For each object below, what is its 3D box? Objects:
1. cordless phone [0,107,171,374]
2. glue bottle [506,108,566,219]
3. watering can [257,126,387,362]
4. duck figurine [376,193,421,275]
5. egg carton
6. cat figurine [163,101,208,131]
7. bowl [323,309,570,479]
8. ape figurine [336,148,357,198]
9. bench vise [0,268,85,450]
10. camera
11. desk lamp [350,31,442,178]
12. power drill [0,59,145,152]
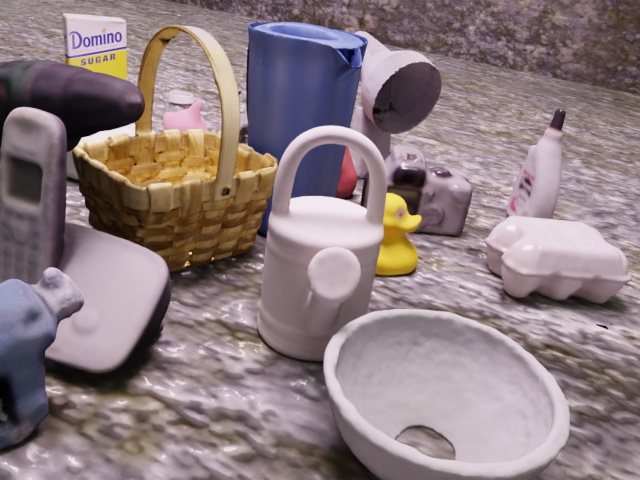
[{"bbox_3d":[-0.188,0.001,0.440,0.147,0.185,0.094,15,27,13],"label":"cordless phone"},{"bbox_3d":[0.311,-0.099,0.804,0.037,0.173,0.078,1,27,-15],"label":"glue bottle"},{"bbox_3d":[0.007,0.002,0.487,0.101,0.194,0.172,-5,30,-25],"label":"watering can"},{"bbox_3d":[0.067,-0.013,0.657,0.104,0.086,0.077,10,26,4],"label":"duck figurine"},{"bbox_3d":[0.273,0.022,0.667,0.150,0.069,0.107,4,27,-9],"label":"egg carton"},{"bbox_3d":[-0.174,-0.127,0.774,0.067,0.118,0.127,-6,30,-26],"label":"cat figurine"},{"bbox_3d":[0.080,0.123,0.402,0.167,0.075,0.167,7,26,-3],"label":"bowl"},{"bbox_3d":[0.020,-0.111,0.831,0.076,0.092,0.078,25,31,30],"label":"ape figurine"},{"bbox_3d":[-0.248,0.035,0.316,0.121,0.220,0.208,19,28,21],"label":"bench vise"},{"bbox_3d":[0.128,-0.082,0.796,0.143,0.101,0.136,7,26,-4],"label":"camera"},{"bbox_3d":[0.081,-0.209,0.907,0.118,0.213,0.202,-8,31,-30],"label":"desk lamp"},{"bbox_3d":[-0.248,-0.063,0.522,0.229,0.208,0.076,20,29,22],"label":"power drill"}]
